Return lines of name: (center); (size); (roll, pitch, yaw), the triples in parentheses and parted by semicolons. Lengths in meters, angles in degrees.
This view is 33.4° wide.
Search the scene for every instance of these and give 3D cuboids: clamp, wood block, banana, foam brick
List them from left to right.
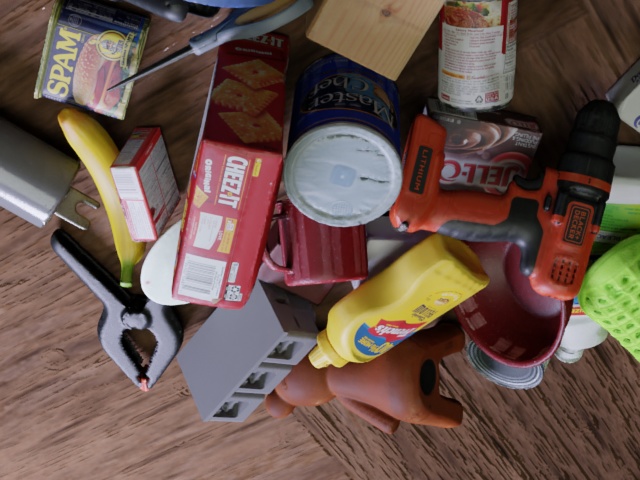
banana: (-0.204, -0.052, 1.040); (0.037, 0.069, 0.198); (-12, 121, 6)
clamp: (-0.168, -0.223, 0.920); (0.171, 0.120, 0.039); (24, 101, 12)
clamp: (-0.207, 0.072, 1.152); (0.164, 0.036, 0.210); (7, 122, 0)
foam brick: (-0.021, 0.021, 1.096); (0.078, 0.053, 0.051); (25, 124, -15)
wood block: (0.074, -0.250, 0.876); (0.090, 0.090, 0.206); (24, 123, -14)

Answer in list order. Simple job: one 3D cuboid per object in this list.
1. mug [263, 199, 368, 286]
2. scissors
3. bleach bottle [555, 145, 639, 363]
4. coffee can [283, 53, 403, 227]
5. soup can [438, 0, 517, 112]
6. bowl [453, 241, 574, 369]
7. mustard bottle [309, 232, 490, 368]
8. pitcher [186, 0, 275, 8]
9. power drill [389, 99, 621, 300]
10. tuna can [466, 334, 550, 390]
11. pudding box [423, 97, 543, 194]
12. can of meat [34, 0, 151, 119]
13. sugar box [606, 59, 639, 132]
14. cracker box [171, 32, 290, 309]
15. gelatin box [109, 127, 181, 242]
mug: (-0.007, 0.001, 1.015); (0.117, 0.093, 0.081); (-4, 88, -34)
scissors: (-0.093, -0.185, 0.939); (0.202, 0.096, 0.016); (-16, 123, 25)
bleach bottle: (0.284, 0.025, 1.076); (0.102, 0.068, 0.251); (3, 128, -2)
coffee can: (0.022, -0.093, 0.959); (0.103, 0.140, 0.103); (2, 125, 2)
soup can: (0.137, -0.171, 0.934); (0.068, 0.068, 0.102); (-1, 118, 4)
bowl: (0.198, 0.044, 1.065); (0.055, 0.162, 0.162); (-19, 134, -34)
mustard bottle: (0.066, 0.068, 1.044); (0.192, 0.058, 0.096); (-36, 149, 20)
pitcher: (-0.061, -0.313, 0.825); (0.145, 0.149, 0.243); (25, 123, 16)
power drill: (0.166, -0.054, 0.955); (0.187, 0.057, 0.184); (15, 86, 1)
tuna can: (0.203, 0.120, 1.143); (0.086, 0.033, 0.086); (21, 143, 17)
pudding box: (0.144, -0.082, 1.020); (0.113, 0.039, 0.090); (12, 124, -5)
can of meat: (-0.207, -0.167, 0.972); (0.084, 0.057, 0.102); (16, 125, -11)
sugar box: (0.362, -0.111, 0.984); (0.176, 0.048, 0.093); (29, 122, -18)
cracker box: (-0.074, -0.069, 0.937); (0.072, 0.213, 0.164); (11, 125, -7)
gelatin box: (-0.169, -0.054, 1.038); (0.030, 0.073, 0.089); (0, 127, 15)
